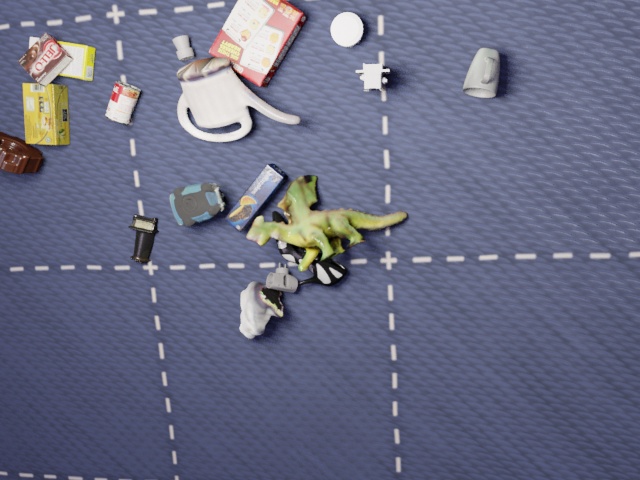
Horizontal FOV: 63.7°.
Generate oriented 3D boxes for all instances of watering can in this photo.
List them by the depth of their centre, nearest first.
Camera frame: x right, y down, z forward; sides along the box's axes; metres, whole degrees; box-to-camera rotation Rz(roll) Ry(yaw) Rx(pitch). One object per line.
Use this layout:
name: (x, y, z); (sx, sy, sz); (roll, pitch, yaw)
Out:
watering can: (-0.230, -0.364, 1.325); (0.347, 0.106, 0.220); (-4, 124, 23)

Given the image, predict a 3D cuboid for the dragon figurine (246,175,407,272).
dragon figurine: (0.004, -0.068, 1.351); (0.413, 0.120, 0.244); (-26, 80, -17)

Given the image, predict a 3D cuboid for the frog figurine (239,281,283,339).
frog figurine: (-0.186, 0.198, 1.438); (0.157, 0.122, 0.140); (-40, 59, 22)
